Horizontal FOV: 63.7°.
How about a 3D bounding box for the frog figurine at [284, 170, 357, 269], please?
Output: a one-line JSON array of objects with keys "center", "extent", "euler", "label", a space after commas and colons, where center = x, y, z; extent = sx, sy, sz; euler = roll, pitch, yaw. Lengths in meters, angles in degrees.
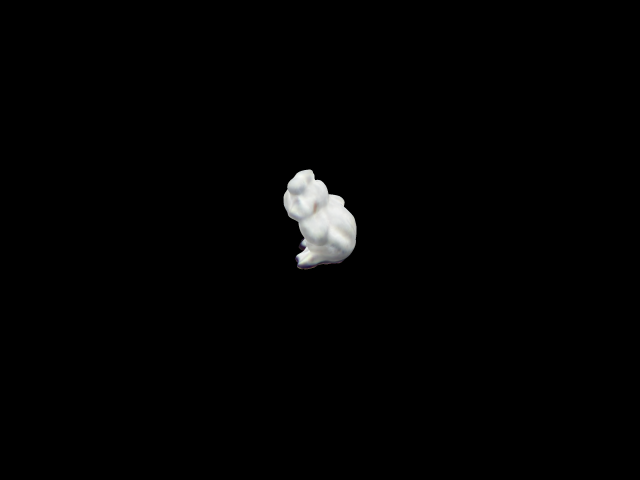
[{"center": [0.003, -0.043, 0.850], "extent": [0.123, 0.156, 0.140], "euler": [11, 29, 20], "label": "frog figurine"}]
